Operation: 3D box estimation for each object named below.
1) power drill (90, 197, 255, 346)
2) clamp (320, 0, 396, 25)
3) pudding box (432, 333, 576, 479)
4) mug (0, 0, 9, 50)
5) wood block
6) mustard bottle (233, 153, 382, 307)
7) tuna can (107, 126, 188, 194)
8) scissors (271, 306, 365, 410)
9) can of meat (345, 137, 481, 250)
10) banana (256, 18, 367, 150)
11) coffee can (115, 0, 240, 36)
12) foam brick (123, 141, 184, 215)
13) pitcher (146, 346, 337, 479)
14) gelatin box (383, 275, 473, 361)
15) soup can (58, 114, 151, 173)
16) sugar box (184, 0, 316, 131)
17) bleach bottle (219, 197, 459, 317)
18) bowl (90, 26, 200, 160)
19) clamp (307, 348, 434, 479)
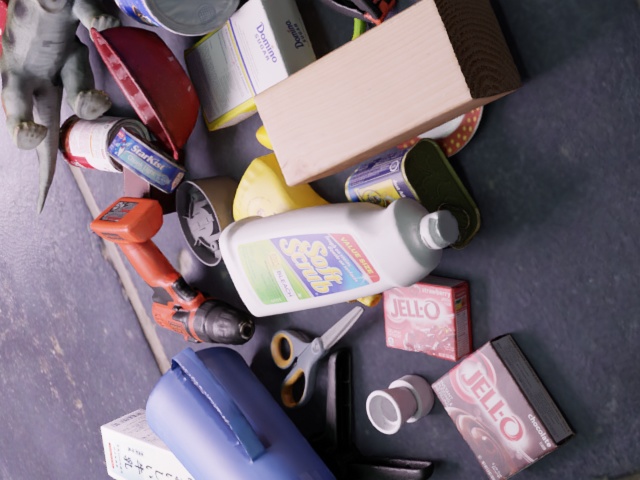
[{"bbox_3d":[-0.167,0.041,1.209,0.185,0.057,0.187,6,133,51],"label":"power drill"},{"bbox_3d":[-0.012,-0.252,0.988,0.171,0.039,0.120,37,175,-5],"label":"clamp"},{"bbox_3d":[0.167,0.156,0.981,0.113,0.039,0.090,57,134,15],"label":"pudding box"},{"bbox_3d":[-0.376,-0.279,1.342,0.093,0.081,0.117,-38,76,45],"label":"mug"},{"bbox_3d":[0.055,-0.128,0.919,0.207,0.090,0.091,-23,88,40],"label":"wood block"},{"bbox_3d":[-0.007,0.001,1.089,0.192,0.058,0.096,43,131,26],"label":"mustard bottle"},{"bbox_3d":[-0.189,-0.087,1.167,0.086,0.086,0.034,36,92,31],"label":"tuna can"},{"bbox_3d":[-0.009,0.103,1.134,0.096,0.016,0.202,60,141,33],"label":"scissors"},{"bbox_3d":[0.083,-0.033,0.973,0.084,0.057,0.102,-17,113,49],"label":"can of meat"},{"bbox_3d":[0.000,-0.133,1.056,0.198,0.037,0.069,-42,45,41],"label":"banana"},{"bbox_3d":[-0.147,-0.262,1.071,0.140,0.102,0.103,-148,52,-63],"label":"coffee can"},{"bbox_3d":[-0.196,-0.073,1.256,0.053,0.051,0.078,22,118,39],"label":"foam brick"},{"bbox_3d":[-0.079,0.228,1.148,0.243,0.149,0.145,42,112,40],"label":"pitcher"},{"bbox_3d":[0.101,0.071,1.024,0.089,0.030,0.073,9,110,43],"label":"gelatin box"},{"bbox_3d":[-0.261,-0.118,1.294,0.102,0.068,0.068,10,110,42],"label":"soup can"},{"bbox_3d":[-0.073,-0.180,1.084,0.177,0.048,0.093,-17,92,54],"label":"sugar box"},{"bbox_3d":[0.018,0.005,0.972,0.251,0.067,0.102,-16,100,46],"label":"bleach bottle"},{"bbox_3d":[-0.174,-0.166,1.120,0.162,0.055,0.162,54,171,12],"label":"bowl"},{"bbox_3d":[0.033,0.240,1.143,0.165,0.036,0.210,48,131,30],"label":"clamp"}]
